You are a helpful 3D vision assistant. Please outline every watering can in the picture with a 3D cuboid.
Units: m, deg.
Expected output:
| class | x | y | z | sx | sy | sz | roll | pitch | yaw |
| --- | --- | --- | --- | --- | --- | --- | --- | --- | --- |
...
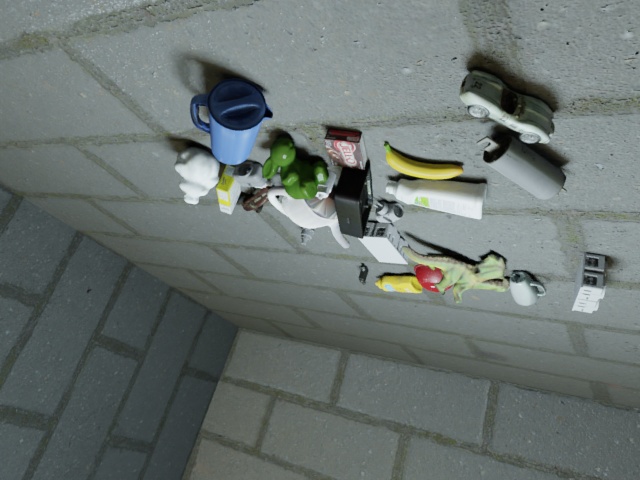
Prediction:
| class | x | y | z | sx | sy | sz | roll | pitch | yaw |
| --- | --- | --- | --- | --- | --- | --- | --- | --- | --- |
| watering can | 0.005 | -0.080 | 1.581 | 0.345 | 0.106 | 0.222 | 30 | 155 | -23 |

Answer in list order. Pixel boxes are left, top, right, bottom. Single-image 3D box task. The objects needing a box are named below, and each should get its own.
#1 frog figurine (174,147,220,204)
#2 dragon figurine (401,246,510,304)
| class | x | y | z | sx | sy | sz | roll | pitch | yaw |
| --- | --- | --- | --- | --- | --- | --- | --- | --- | --- |
| frog figurine | -0.374 | -0.194 | 1.542 | 0.136 | 0.162 | 0.122 | 32 | 152 | -29 |
| dragon figurine | 0.471 | 0.086 | 1.654 | 0.240 | 0.125 | 0.405 | -26 | 135 | 37 |
